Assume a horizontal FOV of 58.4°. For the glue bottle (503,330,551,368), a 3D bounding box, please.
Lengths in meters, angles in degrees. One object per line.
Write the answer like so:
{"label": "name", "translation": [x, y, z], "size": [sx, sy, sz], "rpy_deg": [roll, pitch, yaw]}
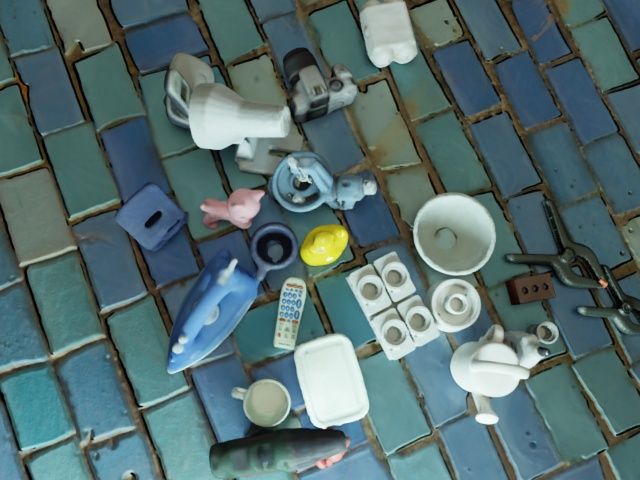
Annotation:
{"label": "glue bottle", "translation": [0.391, 0.208, 1.080], "size": [0.037, 0.173, 0.078], "rpy_deg": [-9, 81, -5]}

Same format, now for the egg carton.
{"label": "egg carton", "translation": [0.145, -0.447, 1.229], "size": [0.107, 0.069, 0.150], "rpy_deg": [-12, 81, -6]}

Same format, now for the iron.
{"label": "iron", "translation": [-0.215, 0.139, 1.062], "size": [0.118, 0.141, 0.258], "rpy_deg": [32, 79, 2]}

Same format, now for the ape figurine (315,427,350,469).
{"label": "ape figurine", "translation": [0.021, 0.387, 1.062], "size": [0.078, 0.092, 0.076], "rpy_deg": [-19, 82, -7]}

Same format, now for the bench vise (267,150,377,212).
{"label": "bench vise", "translation": [0.002, -0.125, 1.085], "size": [0.207, 0.219, 0.121], "rpy_deg": [-14, 81, -6]}

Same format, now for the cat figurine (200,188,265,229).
{"label": "cat figurine", "translation": [-0.170, -0.064, 1.113], "size": [0.128, 0.117, 0.067], "rpy_deg": [-2, 80, -4]}

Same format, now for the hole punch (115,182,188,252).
{"label": "hole punch", "translation": [-0.324, -0.045, 1.112], "size": [0.101, 0.091, 0.109], "rpy_deg": [42, 80, 4]}

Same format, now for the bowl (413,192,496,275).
{"label": "bowl", "translation": [0.264, -0.008, 1.158], "size": [0.167, 0.074, 0.167], "rpy_deg": [1, 80, -4]}

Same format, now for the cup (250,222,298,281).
{"label": "cup", "translation": [-0.094, 0.030, 1.114], "size": [0.091, 0.095, 0.118], "rpy_deg": [24, 79, 0]}

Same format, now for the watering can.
{"label": "watering can", "translation": [0.318, 0.246, 1.057], "size": [0.101, 0.194, 0.173], "rpy_deg": [-8, 81, -5]}

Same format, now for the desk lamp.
{"label": "desk lamp", "translation": [-0.133, -0.209, 1.093], "size": [0.203, 0.213, 0.118], "rpy_deg": [9, 79, -2]}

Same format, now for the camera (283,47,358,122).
{"label": "camera", "translation": [-0.009, -0.334, 1.181], "size": [0.143, 0.100, 0.137], "rpy_deg": [-23, 82, -8]}

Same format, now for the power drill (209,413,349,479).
{"label": "power drill", "translation": [-0.072, 0.356, 1.001], "size": [0.229, 0.208, 0.075], "rpy_deg": [-11, 81, -6]}

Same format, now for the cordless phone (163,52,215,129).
{"label": "cordless phone", "translation": [-0.262, -0.308, 1.115], "size": [0.094, 0.185, 0.147], "rpy_deg": [0, 80, -4]}

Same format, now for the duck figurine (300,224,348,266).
{"label": "duck figurine", "translation": [0.010, 0.004, 1.131], "size": [0.104, 0.086, 0.077], "rpy_deg": [-32, 84, -9]}
